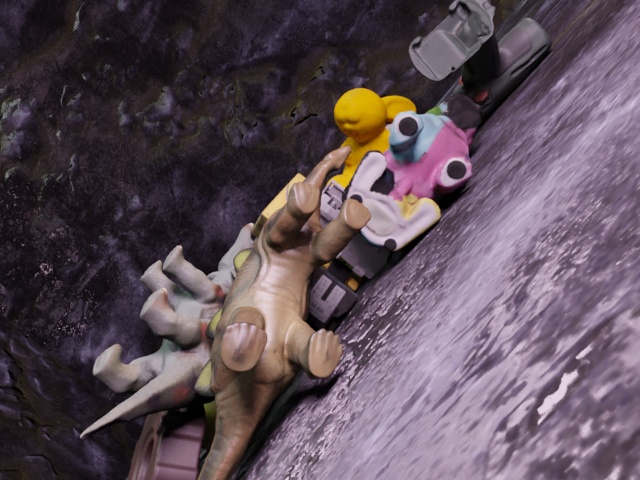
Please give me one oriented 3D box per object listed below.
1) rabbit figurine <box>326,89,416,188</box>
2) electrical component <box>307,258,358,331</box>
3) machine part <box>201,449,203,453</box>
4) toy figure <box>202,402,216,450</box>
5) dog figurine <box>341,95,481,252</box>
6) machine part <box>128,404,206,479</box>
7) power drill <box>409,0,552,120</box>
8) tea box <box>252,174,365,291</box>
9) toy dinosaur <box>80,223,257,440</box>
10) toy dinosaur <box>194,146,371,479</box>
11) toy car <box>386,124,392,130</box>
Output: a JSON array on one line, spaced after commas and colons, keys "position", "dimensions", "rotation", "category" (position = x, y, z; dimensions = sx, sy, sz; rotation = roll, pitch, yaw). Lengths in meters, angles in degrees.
[{"position": [0.079, -0.144, 0.768], "dimensions": [0.122, 0.173, 0.162], "rotation": [10, 53, 37], "category": "rabbit figurine"}, {"position": [0.008, 0.069, 0.689], "dimensions": [0.119, 0.075, 0.047], "rotation": [-49, 0, -29], "category": "electrical component"}, {"position": [-0.174, 0.307, 0.898], "dimensions": [0.139, 0.039, 0.084], "rotation": [-49, 10, -21], "category": "machine part"}, {"position": [-0.145, 0.244, 0.797], "dimensions": [0.180, 0.082, 0.089], "rotation": [-164, 95, -80], "category": "toy figure"}, {"position": [0.124, -0.094, 0.674], "dimensions": [0.191, 0.108, 0.219], "rotation": [-53, -3, 24], "category": "dog figurine"}, {"position": [-0.199, 0.283, 0.668], "dimensions": [0.179, 0.056, 0.179], "rotation": [-50, 29, 42], "category": "machine part"}, {"position": [0.205, -0.225, 0.749], "dimensions": [0.232, 0.086, 0.207], "rotation": [-41, -32, 22], "category": "power drill"}, {"position": [-0.002, -0.002, 0.783], "dimensions": [0.098, 0.169, 0.068], "rotation": [-53, 2, -31], "category": "tea box"}, {"position": [-0.156, 0.128, 0.692], "dimensions": [0.131, 0.192, 0.405], "rotation": [-40, 23, 29], "category": "toy dinosaur"}, {"position": [-0.060, 0.100, 0.544], "dimensions": [0.198, 0.105, 0.471], "rotation": [-32, 33, 64], "category": "toy dinosaur"}, {"position": [0.120, -0.121, 0.988], "dimensions": [0.073, 0.056, 0.201], "rotation": [-53, -23, -39], "category": "toy car"}]
